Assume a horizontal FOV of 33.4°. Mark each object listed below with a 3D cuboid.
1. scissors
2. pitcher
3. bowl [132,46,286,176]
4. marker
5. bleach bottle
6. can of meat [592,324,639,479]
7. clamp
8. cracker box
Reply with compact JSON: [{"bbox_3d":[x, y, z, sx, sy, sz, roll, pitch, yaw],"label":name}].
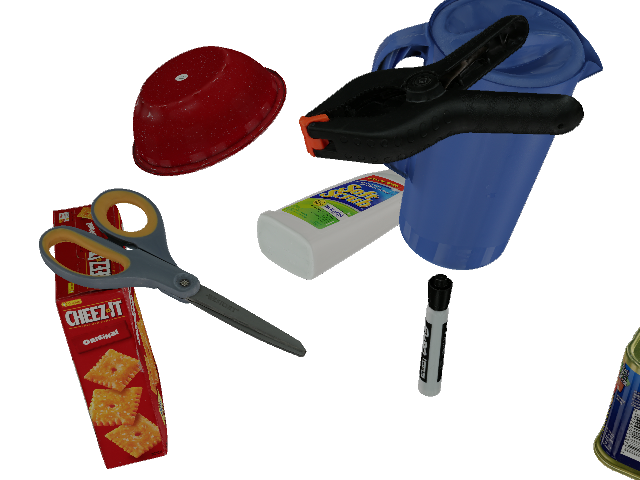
[{"bbox_3d":[-0.094,0.016,0.740,0.202,0.096,0.016,15,-40,7],"label":"scissors"},{"bbox_3d":[0.130,-0.090,0.950,0.149,0.243,0.144,38,52,25],"label":"pitcher"},{"bbox_3d":[-0.116,-0.133,0.998,0.162,0.055,0.162,-18,38,14],"label":"bowl"},{"bbox_3d":[0.091,0.076,0.848,0.020,0.121,0.020,1,38,-1],"label":"marker"},{"bbox_3d":[0.046,-0.041,1.325,0.250,0.068,0.103,-30,44,-35],"label":"bleach bottle"},{"bbox_3d":[0.224,0.094,0.695,0.057,0.084,0.101,22,37,23],"label":"can of meat"},{"bbox_3d":[0.075,-0.083,0.668,0.171,0.039,0.120,-24,35,-3],"label":"clamp"},{"bbox_3d":[-0.210,0.092,1.070,0.072,0.214,0.164,-12,34,-8],"label":"cracker box"}]
